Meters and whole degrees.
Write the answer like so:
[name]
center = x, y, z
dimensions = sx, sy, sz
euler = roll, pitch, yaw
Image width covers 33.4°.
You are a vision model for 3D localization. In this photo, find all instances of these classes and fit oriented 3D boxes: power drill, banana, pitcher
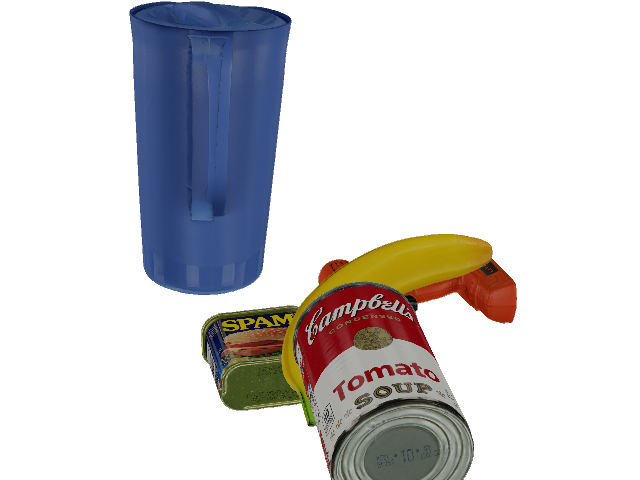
[power drill]
center = 0.106, 0.064, 1.119
dimensions = 0.187, 0.057, 0.184
euler = -7, 28, -16
[banana]
center = 0.036, 0.044, 0.739
dimensions = 0.197, 0.069, 0.037
euler = -41, -6, -26
[pitcher]
center = -0.098, -0.077, 0.913
dimensions = 0.145, 0.243, 0.148
euler = 20, 27, 35

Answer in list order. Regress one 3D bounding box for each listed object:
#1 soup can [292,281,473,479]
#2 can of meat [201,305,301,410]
[soup can]
center = 0.027, 0.075, 0.518
dimensions = 0.068, 0.068, 0.102
euler = 0, 29, -12
[can of meat]
center = -0.050, 0.107, 0.964
dimensions = 0.102, 0.057, 0.084
euler = -5, 27, -15
